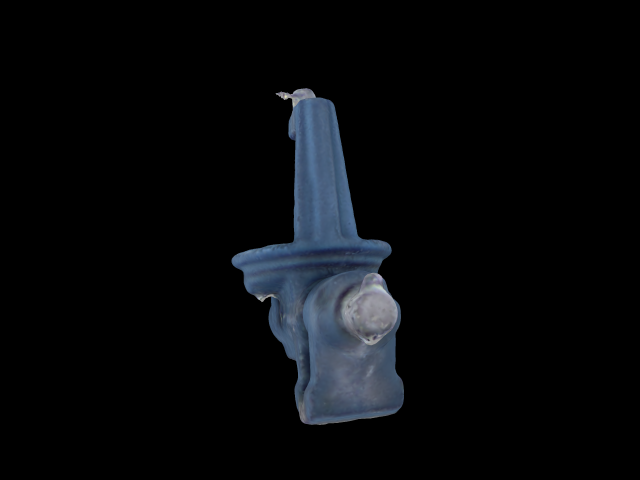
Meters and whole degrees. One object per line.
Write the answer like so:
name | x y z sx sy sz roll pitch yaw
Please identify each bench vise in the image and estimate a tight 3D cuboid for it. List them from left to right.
bench vise | 0.014 0.000 0.406 0.122 0.220 0.206 -6 11 -33
